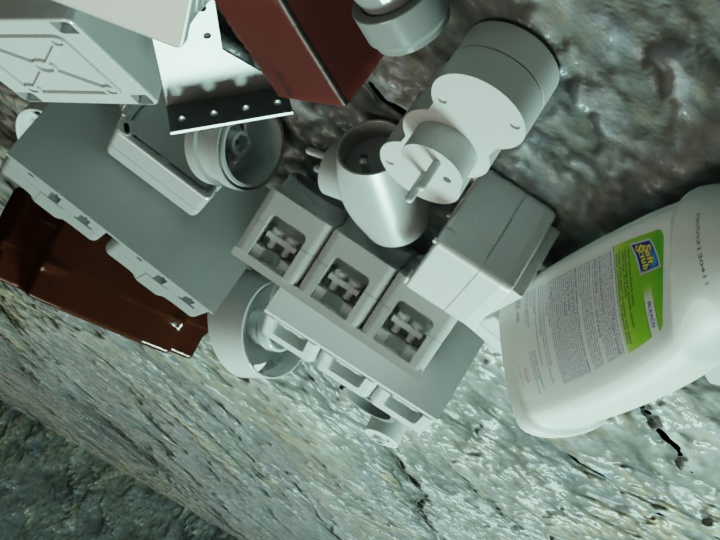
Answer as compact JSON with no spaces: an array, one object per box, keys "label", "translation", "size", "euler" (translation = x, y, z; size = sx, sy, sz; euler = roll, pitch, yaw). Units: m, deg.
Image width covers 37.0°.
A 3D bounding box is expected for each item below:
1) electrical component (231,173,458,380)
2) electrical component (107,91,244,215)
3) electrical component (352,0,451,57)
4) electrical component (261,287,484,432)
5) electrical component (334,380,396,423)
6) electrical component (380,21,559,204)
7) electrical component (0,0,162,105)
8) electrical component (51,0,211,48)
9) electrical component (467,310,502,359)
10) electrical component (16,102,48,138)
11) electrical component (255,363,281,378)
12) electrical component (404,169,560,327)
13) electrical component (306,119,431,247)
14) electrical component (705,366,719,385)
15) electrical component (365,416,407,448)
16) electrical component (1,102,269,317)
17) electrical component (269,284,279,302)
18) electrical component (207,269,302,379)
[{"label":"electrical component","translation":[0.000,0.000,0.742],"size":[0.150,0.061,0.089],"euler":[34,-169,6]},{"label":"electrical component","translation":[-0.136,-0.093,0.773],"size":[0.096,0.061,0.061],"euler":[38,158,-10]},{"label":"electrical component","translation":[0.013,-0.134,0.504],"size":[0.045,0.045,0.055],"euler":[13,151,42]},{"label":"electrical component","translation":[0.011,0.045,0.822],"size":[0.150,0.089,0.061],"euler":[33,158,2]},{"label":"electrical component","translation":[0.022,0.099,0.966],"size":[0.089,0.055,0.050],"euler":[24,156,23]},{"label":"electrical component","translation":[0.046,-0.066,0.562],"size":[0.052,0.073,0.138],"euler":[35,158,-5]},{"label":"electrical component","translation":[-0.190,-0.151,0.671],"size":[0.109,0.056,0.109],"euler":[5,163,21]},{"label":"electrical component","translation":[-0.115,-0.173,0.539],"size":[0.100,0.048,0.099],"euler":[21,133,-2]},{"label":"electrical component","translation":[0.110,0.042,0.737],"size":[0.083,0.047,0.076],"euler":[40,158,-16]},{"label":"electrical component","translation":[-0.234,-0.103,0.886],"size":[0.099,0.064,0.099],"euler":[28,158,13]},{"label":"electrical component","translation":[-0.107,0.058,1.064],"size":[0.059,0.053,0.095],"euler":[16,152,37]},{"label":"electrical component","translation":[0.074,-0.008,0.661],"size":[0.061,0.061,0.096],"euler":[33,158,1]},{"label":"electrical component","translation":[0.001,-0.059,0.679],"size":[0.079,0.044,0.077],"euler":[22,156,27]},{"label":"electrical component","translation":[0.219,0.043,0.593],"size":[0.064,0.042,0.081],"euler":[8,147,50]},{"label":"electrical component","translation":[0.032,0.133,1.009],"size":[0.044,0.065,0.044],"euler":[25,158,11]},{"label":"electrical component","translation":[-0.164,-0.061,0.821],"size":[0.186,0.105,0.060],"euler":[40,158,-15]},{"label":"electrical component","translation":[-0.043,0.021,0.909],"size":[0.077,0.043,0.079],"euler":[16,153,38]},{"label":"electrical component","translation":[-0.092,0.049,0.973],"size":[0.064,0.099,0.099],"euler":[5,145,40]}]
